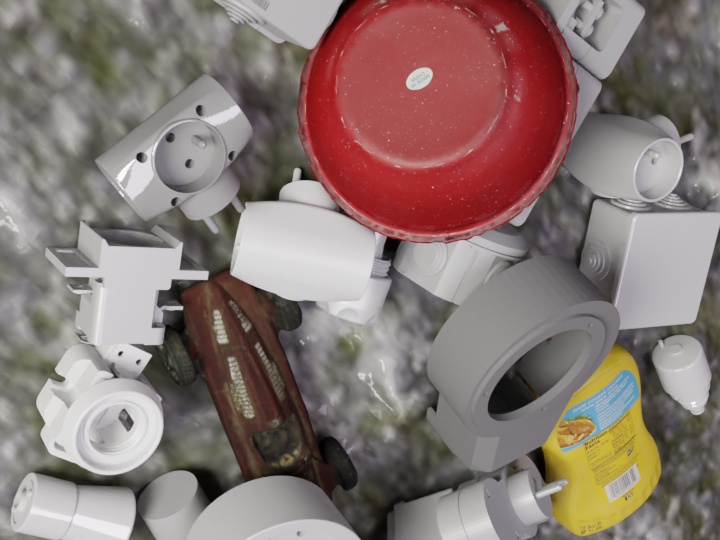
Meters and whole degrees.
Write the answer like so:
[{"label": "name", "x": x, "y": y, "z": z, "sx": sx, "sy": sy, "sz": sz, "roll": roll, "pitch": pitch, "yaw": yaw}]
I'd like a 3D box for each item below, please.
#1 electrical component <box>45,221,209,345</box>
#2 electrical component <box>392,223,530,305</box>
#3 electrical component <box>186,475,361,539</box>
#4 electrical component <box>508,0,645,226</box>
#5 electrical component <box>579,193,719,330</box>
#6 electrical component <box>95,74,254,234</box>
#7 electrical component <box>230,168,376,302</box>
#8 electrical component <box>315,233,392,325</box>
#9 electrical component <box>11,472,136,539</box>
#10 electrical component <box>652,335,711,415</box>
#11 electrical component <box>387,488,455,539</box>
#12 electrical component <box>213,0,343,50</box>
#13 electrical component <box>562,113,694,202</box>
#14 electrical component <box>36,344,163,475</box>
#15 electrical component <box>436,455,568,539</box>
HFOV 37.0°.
[{"label": "electrical component", "x": -0.132, "y": 0.009, "z": 0.601, "sx": 0.081, "sy": 0.042, "sz": 0.063, "roll": 2, "pitch": 104, "yaw": -31}, {"label": "electrical component", "x": 0.064, "y": -0.013, "z": 0.689, "sx": 0.080, "sy": 0.080, "sz": 0.051, "roll": 14, "pitch": 108, "yaw": -34}, {"label": "electrical component", "x": -0.055, "y": 0.176, "z": 0.657, "sx": 0.108, "sy": 0.060, "sz": 0.108, "roll": -12, "pitch": 122, "yaw": -19}, {"label": "electrical component", "x": 0.095, "y": -0.112, "z": 0.659, "sx": 0.062, "sy": 0.089, "sz": 0.150, "roll": 27, "pitch": 95, "yaw": -36}, {"label": "electrical component", "x": 0.210, "y": -0.007, "z": 0.797, "sx": 0.100, "sy": 0.048, "sz": 0.099, "roll": -3, "pitch": 111, "yaw": -30}, {"label": "electrical component", "x": -0.093, "y": -0.055, "z": 0.599, "sx": 0.077, "sy": 0.044, "sz": 0.079, "roll": -41, "pitch": 125, "yaw": -10}, {"label": "electrical component", "x": -0.032, "y": -0.026, "z": 0.637, "sx": 0.077, "sy": 0.079, "sz": 0.044, "roll": 12, "pitch": 149, "yaw": -11}, {"label": "electrical component", "x": 0.000, "y": 0.000, "z": 0.678, "sx": 0.043, "sy": 0.043, "sz": 0.062, "roll": 14, "pitch": 101, "yaw": -34}, {"label": "electrical component", "x": -0.172, "y": 0.144, "z": 0.638, "sx": 0.065, "sy": 0.044, "sz": 0.044, "roll": 23, "pitch": 97, "yaw": -31}, {"label": "electrical component", "x": 0.265, "y": 0.088, "z": 0.875, "sx": 0.040, "sy": 0.040, "sz": 0.078, "roll": -38, "pitch": 125, "yaw": -12}, {"label": "electrical component", "x": 0.068, "y": 0.233, "z": 0.771, "sx": 0.056, "sy": 0.108, "sz": 0.108, "roll": -22, "pitch": 126, "yaw": 18}, {"label": "electrical component", "x": -0.044, "y": -0.177, "z": 0.574, "sx": 0.100, "sy": 0.048, "sz": 0.099, "roll": 29, "pitch": 94, "yaw": -36}, {"label": "electrical component", "x": 0.192, "y": -0.083, "z": 0.737, "sx": 0.079, "sy": 0.077, "sz": 0.044, "roll": -20, "pitch": 119, "yaw": -22}, {"label": "electrical component", "x": -0.146, "y": 0.081, "z": 0.616, "sx": 0.058, "sy": 0.057, "sz": 0.078, "roll": 32, "pitch": 92, "yaw": -36}, {"label": "electrical component", "x": 0.112, "y": 0.163, "z": 0.758, "sx": 0.074, "sy": 0.052, "sz": 0.138, "roll": -26, "pitch": 172, "yaw": 22}]
